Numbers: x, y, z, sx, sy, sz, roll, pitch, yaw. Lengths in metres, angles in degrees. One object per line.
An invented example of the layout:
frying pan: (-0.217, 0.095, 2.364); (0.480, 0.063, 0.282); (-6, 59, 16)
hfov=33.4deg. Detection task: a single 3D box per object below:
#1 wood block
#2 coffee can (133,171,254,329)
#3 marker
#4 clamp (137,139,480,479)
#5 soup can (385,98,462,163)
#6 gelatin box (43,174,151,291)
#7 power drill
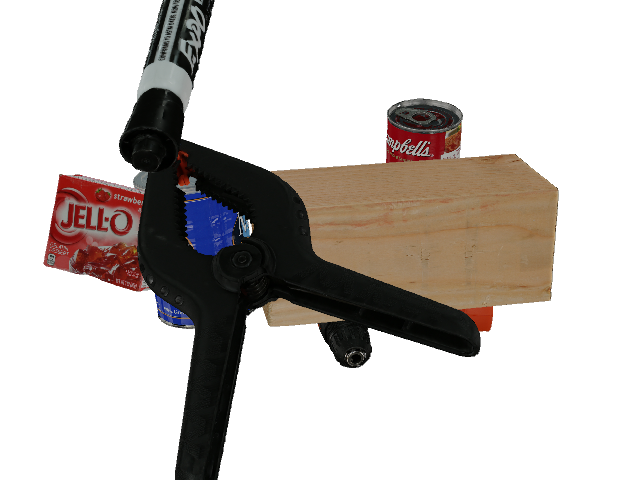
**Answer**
wood block: (0.057, -0.002, 0.780); (0.206, 0.090, 0.091); (-5, 21, -10)
coffee can: (-0.118, 0.000, 1.027); (0.103, 0.140, 0.103); (-6, 20, 2)
marker: (-0.050, -0.066, 0.371); (0.020, 0.020, 0.121); (0, 44, 4)
clamp: (-0.027, 0.019, 0.560); (0.164, 0.210, 0.036); (-22, -33, -8)
soup can: (0.093, -0.070, 0.980); (0.068, 0.102, 0.068); (0, 31, 0)
gelatin box: (-0.164, -0.007, 0.816); (0.089, 0.073, 0.030); (14, 7, 19)
power drill: (0.087, 0.072, 1.155); (0.187, 0.057, 0.184); (-4, 28, -8)
